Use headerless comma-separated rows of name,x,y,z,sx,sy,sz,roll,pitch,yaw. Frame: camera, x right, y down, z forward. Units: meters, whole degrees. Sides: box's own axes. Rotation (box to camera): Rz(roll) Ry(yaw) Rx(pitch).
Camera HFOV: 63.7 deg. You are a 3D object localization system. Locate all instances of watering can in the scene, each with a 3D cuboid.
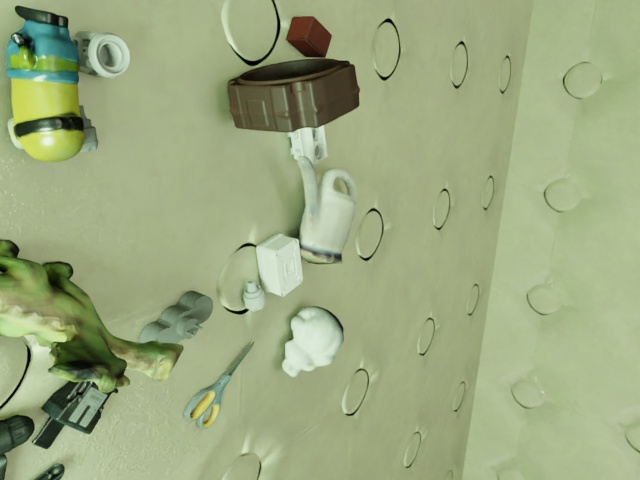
watering can,0.003,-0.057,1.132,0.346,0.104,0.225,15,89,-66

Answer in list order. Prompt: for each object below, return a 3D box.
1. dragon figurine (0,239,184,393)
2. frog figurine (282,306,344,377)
dragon figurine,-0.324,0.100,0.614,0.405,0.244,0.123,36,77,-56
frog figurine,-0.026,0.237,1.201,0.162,0.121,0.137,-34,96,-34
